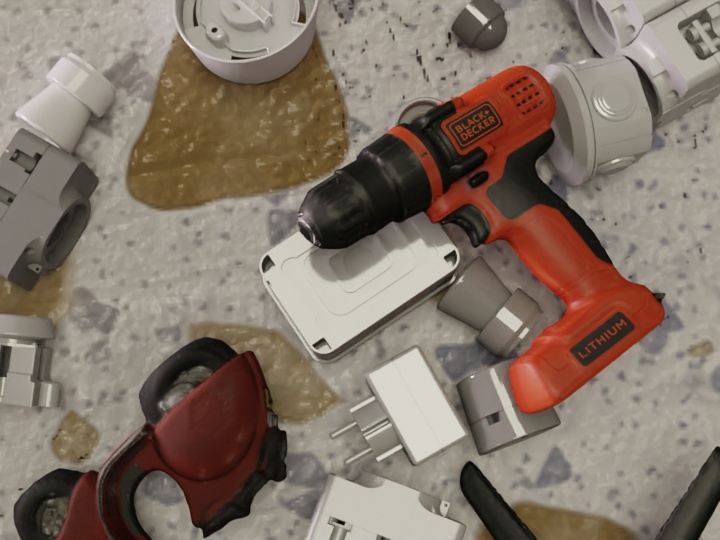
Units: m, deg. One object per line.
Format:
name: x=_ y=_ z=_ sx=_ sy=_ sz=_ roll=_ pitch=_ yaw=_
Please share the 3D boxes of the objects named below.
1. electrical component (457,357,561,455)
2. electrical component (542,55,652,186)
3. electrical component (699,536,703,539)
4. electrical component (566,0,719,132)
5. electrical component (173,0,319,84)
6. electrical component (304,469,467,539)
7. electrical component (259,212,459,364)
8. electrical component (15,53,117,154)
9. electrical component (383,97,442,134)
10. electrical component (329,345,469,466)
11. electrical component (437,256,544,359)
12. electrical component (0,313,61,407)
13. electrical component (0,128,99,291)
electrical component: x=0.092 y=0.085 z=0.680 sx=0.055 sy=0.055 sz=0.047 roll=-20 pitch=76 yaw=-3
electrical component: x=0.151 y=-0.099 z=0.701 sx=0.051 sy=0.080 sz=0.080 roll=-15 pitch=79 yaw=-8
electrical component: x=0.197 y=0.189 z=0.666 sx=0.046 sy=0.040 sz=0.040 roll=-30 pitch=80 yaw=1
electrical component: x=0.183 y=-0.176 z=0.709 sx=0.062 sy=0.089 sz=0.150 roll=-29 pitch=80 yaw=-5
electrical component: x=-0.075 y=-0.176 z=0.726 sx=0.099 sy=0.064 sz=0.099 roll=0 pitch=79 yaw=1
electrical component: x=0.016 y=0.160 z=0.668 sx=0.089 sy=0.050 sz=0.055 roll=20 pitch=81 yaw=4
electrical component: x=0.000 y=0.000 z=0.695 sx=0.113 sy=0.057 sz=0.078 roll=-34 pitch=81 yaw=-5
electrical component: x=-0.197 y=-0.112 z=0.725 sx=0.045 sy=0.045 sz=0.055 roll=36 pitch=82 yaw=7
electrical component: x=0.042 y=-0.085 z=0.711 sx=0.066 sy=0.055 sz=0.048 roll=-22 pitch=80 yaw=-3
electrical component: x=0.019 y=0.096 z=0.682 sx=0.077 sy=0.047 sz=0.065 roll=-29 pitch=80 yaw=-4
electrical component: x=0.084 y=0.025 z=0.695 sx=0.055 sy=0.045 sz=0.045 roll=40 pitch=82 yaw=7
electrical component: x=-0.224 y=0.057 z=0.694 sx=0.066 sy=0.048 sz=0.055 roll=6 pitch=87 yaw=3
electrical component: x=-0.217 y=-0.037 z=0.709 sx=0.056 sy=0.050 sz=0.089 roll=29 pitch=81 yaw=6
